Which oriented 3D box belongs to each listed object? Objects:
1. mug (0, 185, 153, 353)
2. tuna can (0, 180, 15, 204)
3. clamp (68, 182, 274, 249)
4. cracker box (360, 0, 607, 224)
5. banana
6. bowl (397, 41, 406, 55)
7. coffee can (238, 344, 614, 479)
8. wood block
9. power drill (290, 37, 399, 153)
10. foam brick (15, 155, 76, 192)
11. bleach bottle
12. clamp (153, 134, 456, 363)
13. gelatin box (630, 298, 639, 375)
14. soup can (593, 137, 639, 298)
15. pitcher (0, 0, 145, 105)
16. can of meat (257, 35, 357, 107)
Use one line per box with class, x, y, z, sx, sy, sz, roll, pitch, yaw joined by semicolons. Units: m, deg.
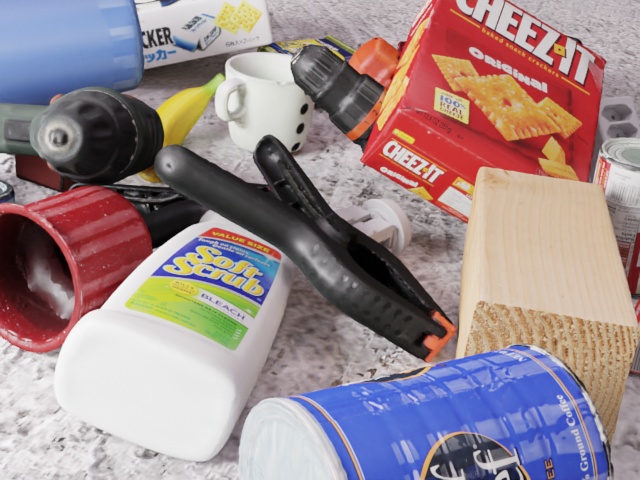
mug;-0.169;0.013;0.672;0.117;0.093;0.081;-3;14;31
tuna can;-0.261;-0.021;0.761;0.086;0.034;0.086;3;16;-1
clamp;-0.095;-0.019;0.800;0.171;0.039;0.120;-5;27;-20
cracker box;0.139;-0.107;0.857;0.164;0.072;0.213;30;46;-8
banana;-0.131;-0.091;0.920;0.037;0.070;0.197;40;28;-15
bowl;0.149;-0.147;1.004;0.162;0.055;0.162;37;23;-19
coffee can;0.047;0.110;0.491;0.140;0.103;0.103;-9;29;-28
wood block;0.137;0.036;0.678;0.091;0.090;0.206;8;25;5
power drill;0.055;-0.122;0.948;0.184;0.057;0.187;40;22;-12
foam brick;-0.208;-0.079;0.887;0.053;0.051;0.078;18;28;23
bleach bottle;-0.072;0.032;0.664;0.102;0.068;0.250;24;25;-2
clamp;-0.005;0.001;0.686;0.210;0.036;0.164;43;21;17
gelatin box;0.245;0.070;0.699;0.089;0.030;0.073;17;26;21
soup can;0.232;-0.017;0.793;0.068;0.102;0.068;4;26;-2
pitcher;-0.285;-0.172;0.925;0.242;0.149;0.145;-12;-4;-17
can of meat;-0.011;-0.176;1.124;0.083;0.057;0.102;-10;29;-25
